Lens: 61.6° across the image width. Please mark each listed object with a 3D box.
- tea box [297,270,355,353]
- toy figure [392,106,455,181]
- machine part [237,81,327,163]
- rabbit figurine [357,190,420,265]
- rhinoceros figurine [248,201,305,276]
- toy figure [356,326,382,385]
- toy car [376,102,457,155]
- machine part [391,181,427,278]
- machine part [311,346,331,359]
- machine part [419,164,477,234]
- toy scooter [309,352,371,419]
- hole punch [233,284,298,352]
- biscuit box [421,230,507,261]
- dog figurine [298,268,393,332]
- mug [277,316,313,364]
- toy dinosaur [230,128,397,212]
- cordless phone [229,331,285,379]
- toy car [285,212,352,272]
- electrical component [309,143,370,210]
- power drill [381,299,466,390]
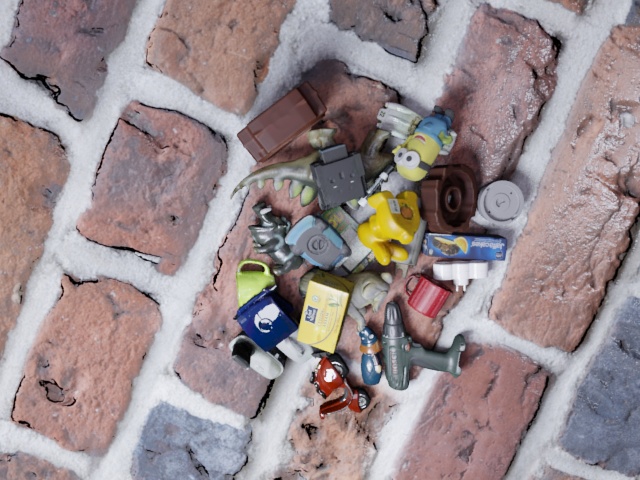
[{"bbox_3d":[0.013,0.167,1.256,0.098,0.068,0.169,16,116,12],"label":"tea box"},{"bbox_3d":[0.247,-0.219,1.243,0.089,0.082,0.180,39,84,-26],"label":"toy figure"},{"bbox_3d":[-0.084,-0.262,1.224,0.201,0.201,0.087,-35,99,2],"label":"machine part"},{"bbox_3d":[0.159,-0.023,1.274,0.122,0.173,0.162,-11,78,-39],"label":"rabbit figurine"},{"bbox_3d":[-0.112,-0.003,1.317,0.112,0.073,0.190,-33,97,3],"label":"rhinoceros figurine"},{"bbox_3d":[0.127,0.289,1.366,0.064,0.058,0.154,0,100,22],"label":"toy figure"},{"bbox_3d":[0.234,-0.269,1.308,0.202,0.056,0.073,23,95,-5],"label":"toy car"},{"bbox_3d":[0.220,-0.026,1.325,0.079,0.079,0.243,12,96,-3],"label":"machine part"},{"bbox_3d":[0.005,0.227,1.346,0.084,0.039,0.139,7,68,-7],"label":"machine part"},{"bbox_3d":[0.310,-0.100,1.291,0.179,0.056,0.179,-7,100,-39],"label":"machine part"},{"bbox_3d":[0.033,0.383,1.368,0.135,0.075,0.183,-34,101,1],"label":"toy scooter"},{"bbox_3d":[-0.125,0.189,1.279,0.142,0.092,0.115,-37,127,14],"label":"hole punch"},{"bbox_3d":[0.360,0.014,1.342,0.203,0.063,0.059,3,98,-2],"label":"biscuit box"},{"bbox_3d":[0.059,0.106,1.309,0.190,0.121,0.172,34,98,-5],"label":"dog figurine"},{"bbox_3d":[-0.060,0.258,1.337,0.081,0.110,0.107,-41,108,-3],"label":"mug"},{"bbox_3d":[0.021,-0.168,1.281,0.472,0.105,0.198,-2,96,-5],"label":"toy dinosaur"},{"bbox_3d":[-0.151,0.290,1.294,0.146,0.184,0.088,40,90,-6],"label":"cordless phone"},{"bbox_3d":[-0.003,-0.004,1.283,0.161,0.103,0.109,36,109,-23],"label":"toy car"},{"bbox_3d":[0.042,-0.147,1.212,0.115,0.058,0.134,-21,109,-9],"label":"electrical component"},{"bbox_3d":[0.258,0.269,1.360,0.207,0.086,0.231,4,98,-6],"label":"power drill"}]
